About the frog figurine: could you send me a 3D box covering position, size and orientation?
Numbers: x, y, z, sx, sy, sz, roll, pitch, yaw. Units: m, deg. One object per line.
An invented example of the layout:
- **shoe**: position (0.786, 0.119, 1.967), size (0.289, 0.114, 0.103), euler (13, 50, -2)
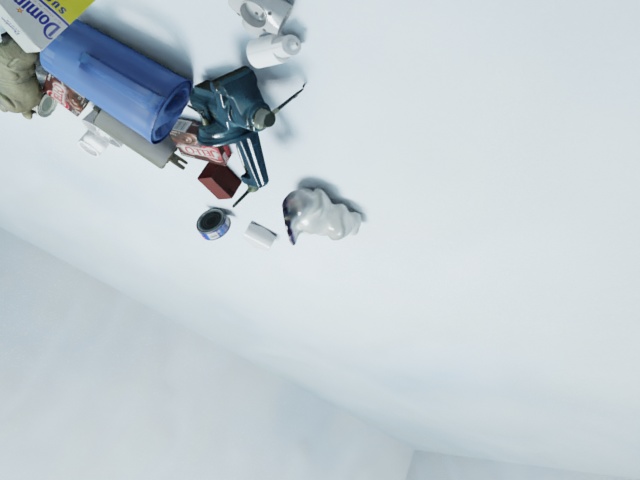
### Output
- **frog figurine**: position (0.003, -0.054, 1.081), size (0.159, 0.125, 0.134), euler (-13, 140, -4)
